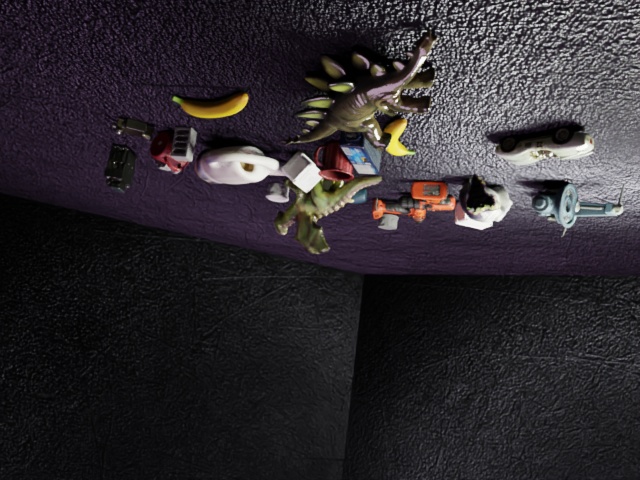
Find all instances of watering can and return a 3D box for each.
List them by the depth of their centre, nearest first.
[{"bbox_3d":[-0.204,-0.208,1.474,0.224,0.104,0.347,2,179,33],"label":"watering can"}]

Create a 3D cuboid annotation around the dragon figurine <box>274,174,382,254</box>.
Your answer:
[{"bbox_3d":[0.005,-0.079,1.570,0.410,0.242,0.122,3,-178,39],"label":"dragon figurine"}]

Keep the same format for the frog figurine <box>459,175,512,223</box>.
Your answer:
[{"bbox_3d":[0.478,-0.110,1.487,0.139,0.121,0.159,39,-163,29],"label":"frog figurine"}]
